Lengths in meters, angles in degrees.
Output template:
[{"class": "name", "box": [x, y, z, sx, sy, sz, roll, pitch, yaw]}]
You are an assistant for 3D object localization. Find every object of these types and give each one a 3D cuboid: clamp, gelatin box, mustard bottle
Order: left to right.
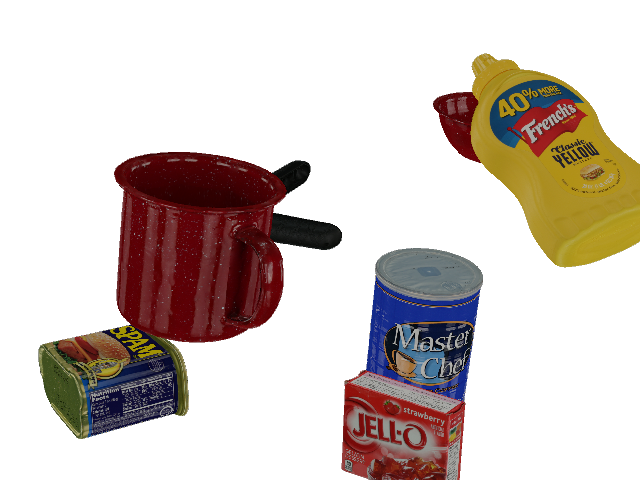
[{"class": "clamp", "box": [-0.072, -0.028, 0.968, 0.171, 0.039, 0.120, -3, 33, -6]}, {"class": "gelatin box", "box": [0.058, 0.142, 0.772, 0.089, 0.073, 0.030, 14, 21, 33]}, {"class": "mustard bottle", "box": [0.169, -0.073, 0.803, 0.096, 0.192, 0.058, -21, -33, -14]}]

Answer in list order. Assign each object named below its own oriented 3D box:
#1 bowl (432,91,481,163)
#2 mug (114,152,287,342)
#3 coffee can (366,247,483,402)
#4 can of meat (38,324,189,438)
[{"class": "bowl", "box": [0.208, -0.126, 1.242, 0.162, 0.055, 0.162, 4, 23, -2]}, {"class": "mug", "box": [-0.061, 0.008, 0.584, 0.093, 0.081, 0.117, -14, 30, -44]}, {"class": "coffee can", "box": [0.098, 0.091, 1.040, 0.103, 0.140, 0.103, 4, 24, -2]}, {"class": "can of meat", "box": [-0.161, 0.105, 0.820, 0.083, 0.057, 0.102, -12, 20, -30]}]
